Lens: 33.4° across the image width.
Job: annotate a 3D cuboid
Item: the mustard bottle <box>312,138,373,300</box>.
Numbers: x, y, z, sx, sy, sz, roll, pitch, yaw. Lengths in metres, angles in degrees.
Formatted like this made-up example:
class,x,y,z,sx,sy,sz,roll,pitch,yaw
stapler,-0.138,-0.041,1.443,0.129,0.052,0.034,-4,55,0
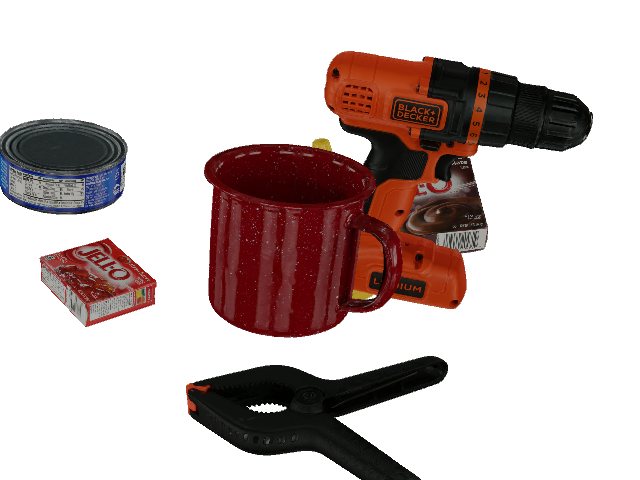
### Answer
class,x,y,z,sx,sy,sz,roll,pitch,yaw
mustard bottle,0.009,-0.021,1.195,0.096,0.192,0.058,-9,24,-7

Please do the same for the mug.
class,x,y,z,sx,sy,sz,roll,pitch,yaw
mug,-0.009,0.003,0.584,0.117,0.081,0.093,17,26,23

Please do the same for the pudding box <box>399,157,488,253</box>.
class,x,y,z,sx,sy,sz,roll,pitch,yaw
pudding box,0.090,-0.028,0.978,0.113,0.090,0.039,-5,-40,-3

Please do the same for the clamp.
class,x,y,z,sx,sy,sz,roll,pitch,yaw
clamp,-0.001,0.131,0.845,0.210,0.036,0.164,8,30,17

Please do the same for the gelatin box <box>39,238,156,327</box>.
class,x,y,z,sx,sy,sz,roll,pitch,yaw
gelatin box,-0.205,0.036,0.981,0.073,0.030,0.089,-18,40,-36

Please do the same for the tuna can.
class,x,y,z,sx,sy,sz,roll,pitch,yaw
tuna can,-0.176,-0.051,0.732,0.086,0.034,0.086,6,29,-4

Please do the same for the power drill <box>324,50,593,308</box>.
class,x,y,z,sx,sy,sz,roll,pitch,yaw
power drill,0.086,-0.041,0.774,0.184,0.188,0.057,12,35,5
